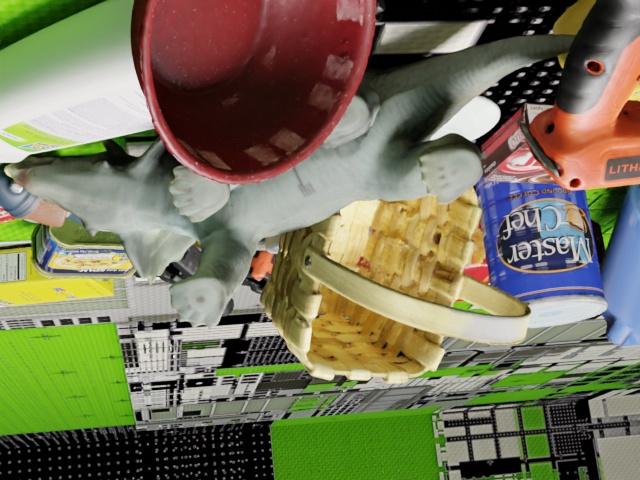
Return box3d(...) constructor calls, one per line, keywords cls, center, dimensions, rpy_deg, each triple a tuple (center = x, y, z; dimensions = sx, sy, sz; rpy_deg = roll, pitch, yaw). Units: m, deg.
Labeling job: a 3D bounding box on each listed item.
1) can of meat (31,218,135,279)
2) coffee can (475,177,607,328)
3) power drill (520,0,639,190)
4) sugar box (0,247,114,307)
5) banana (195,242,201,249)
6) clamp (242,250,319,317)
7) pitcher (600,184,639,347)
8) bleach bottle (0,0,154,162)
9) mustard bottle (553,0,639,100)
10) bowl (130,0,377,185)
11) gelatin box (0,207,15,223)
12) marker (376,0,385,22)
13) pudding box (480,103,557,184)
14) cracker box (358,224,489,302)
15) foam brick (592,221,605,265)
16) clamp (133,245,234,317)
box3d(cls="can of meat", center=(-0.207, -0.003, 0.980), dimensions=(0.102, 0.057, 0.084), rpy_deg=(2, 160, -23))
box3d(cls="coffee can", center=(0.204, 0.003, 0.993), dimensions=(0.103, 0.140, 0.103), rpy_deg=(-5, 164, -2))
box3d(cls="power drill", center=(0.199, -0.120, 0.594), dimensions=(0.184, 0.057, 0.188), rpy_deg=(-6, 131, -16))
box3d(cls="sugar box", center=(-0.313, 0.040, 1.110), dimensions=(0.176, 0.048, 0.093), rpy_deg=(-8, 164, 5))
box3d(cls="banana", center=(-0.105, -0.020, 0.991), dimensions=(0.069, 0.037, 0.198), rpy_deg=(-4, 164, -6))
box3d(cls="clamp", center=(-0.042, 0.043, 1.095), dimensions=(0.164, 0.036, 0.210), rpy_deg=(20, 171, -2))
box3d(cls="pitcher", center=(0.354, 0.000, 1.053), dimensions=(0.145, 0.149, 0.243), rpy_deg=(-4, 154, 8))
box3d(cls="bleach bottle", center=(-0.169, -0.094, 0.676), dimensions=(0.251, 0.068, 0.102), rpy_deg=(-11, 162, 26))
box3d(cls="mustard bottle", center=(0.238, -0.111, 0.728), dimensions=(0.096, 0.058, 0.191), rpy_deg=(-21, 152, 27))
box3d(cls="bowl", center=(-0.044, -0.113, 0.561), dimensions=(0.055, 0.162, 0.161), rpy_deg=(26, -173, 39))
box3d(cls="gelatin box", center=(-0.284, -0.035, 0.890), dimensions=(0.089, 0.030, 0.073), rpy_deg=(-13, 163, 23))
box3d(cls="marker", center=(-0.011, -0.129, 0.683), dimensions=(0.121, 0.020, 0.020), rpy_deg=(-17, 160, 33))
box3d(cls="pudding box", center=(0.203, -0.079, 0.896), dimensions=(0.113, 0.039, 0.090), rpy_deg=(-1, 163, -16))
box3d(cls="cracker box", center=(0.128, 0.026, 1.170), dimensions=(0.213, 0.072, 0.164), rpy_deg=(-4, 164, -8))
box3d(cls="foam brick", center=(0.279, 0.006, 1.188), dimensions=(0.051, 0.053, 0.078), rpy_deg=(-16, 162, 33))
box3d(cls="clamp", center=(-0.154, 0.025, 1.086), dimensions=(0.120, 0.039, 0.171), rpy_deg=(16, 158, 12))
